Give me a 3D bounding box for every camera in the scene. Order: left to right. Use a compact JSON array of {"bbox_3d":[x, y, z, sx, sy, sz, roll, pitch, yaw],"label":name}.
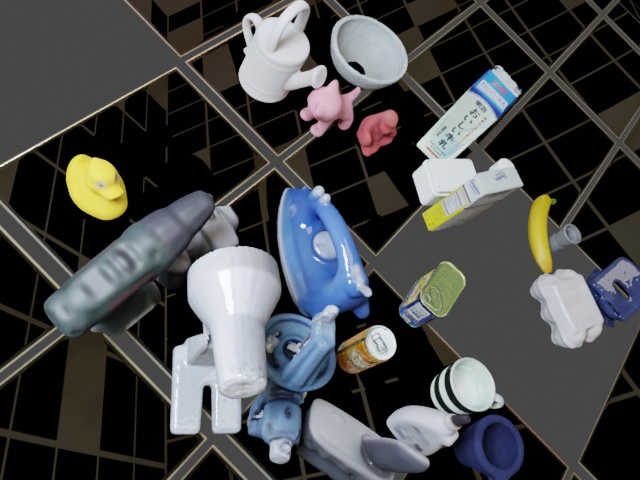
[{"bbox_3d":[-0.162,0.028,0.842,0.143,0.100,0.137,-29,81,-32],"label":"camera"}]

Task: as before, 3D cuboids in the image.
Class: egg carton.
[{"bbox_3d":[0.476,0.131,1.105,0.107,0.069,0.150,-12,73,-29],"label":"egg carton"}]

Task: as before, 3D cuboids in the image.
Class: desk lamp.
[{"bbox_3d":[-0.120,0.136,0.744,0.118,0.213,0.203,6,65,-22],"label":"desk lamp"}]

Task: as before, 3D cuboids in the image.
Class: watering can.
[{"bbox_3d":[-0.062,-0.333,0.999,0.173,0.193,0.101,26,59,-11],"label":"watering can"}]

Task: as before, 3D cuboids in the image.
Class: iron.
[{"bbox_3d":[0.008,0.003,0.907,0.119,0.141,0.258,-13,73,-29],"label":"iron"}]

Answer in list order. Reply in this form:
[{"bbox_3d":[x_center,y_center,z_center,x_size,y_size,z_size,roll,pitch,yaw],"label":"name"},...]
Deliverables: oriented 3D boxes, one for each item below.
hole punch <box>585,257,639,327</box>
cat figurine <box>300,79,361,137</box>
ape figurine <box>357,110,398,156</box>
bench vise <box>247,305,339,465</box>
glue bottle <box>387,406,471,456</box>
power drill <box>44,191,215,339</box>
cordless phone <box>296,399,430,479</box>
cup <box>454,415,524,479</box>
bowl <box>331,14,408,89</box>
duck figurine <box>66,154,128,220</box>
[{"bbox_3d":[0.602,0.106,1.162,0.101,0.091,0.108,-37,85,-33],"label":"hole punch"},{"bbox_3d":[0.021,-0.248,1.043,0.128,0.117,0.067,-26,79,-31],"label":"cat figurine"},{"bbox_3d":[0.115,-0.212,1.085,0.078,0.092,0.076,4,65,-23],"label":"ape figurine"},{"bbox_3d":[-0.020,0.181,0.765,0.122,0.219,0.207,-1,68,-25],"label":"bench vise"},{"bbox_3d":[0.166,0.273,0.836,0.037,0.173,0.078,-37,85,-33],"label":"glue bottle"},{"bbox_3d":[-0.241,0.044,0.735,0.075,0.208,0.230,45,57,1],"label":"power drill"},{"bbox_3d":[0.059,0.274,0.780,0.148,0.184,0.094,32,58,-8],"label":"cordless phone"},{"bbox_3d":[0.256,0.339,0.893,0.092,0.094,0.118,10,63,-20],"label":"cup"},{"bbox_3d":[0.088,-0.364,1.153,0.168,0.074,0.167,10,63,-20],"label":"bowl"},{"bbox_3d":[-0.322,-0.088,0.832,0.078,0.086,0.104,-37,86,-33],"label":"duck figurine"}]
